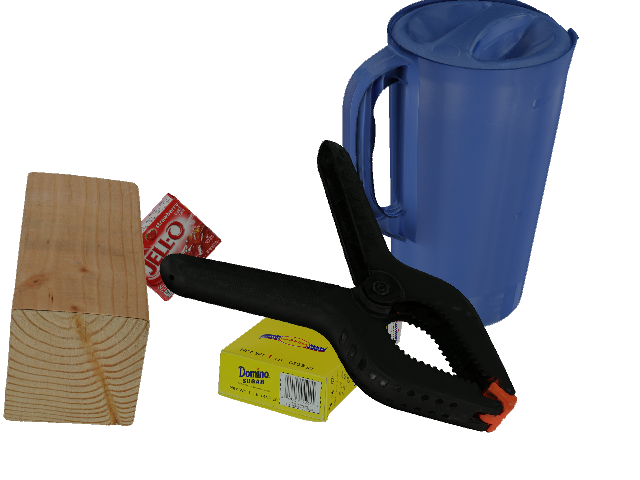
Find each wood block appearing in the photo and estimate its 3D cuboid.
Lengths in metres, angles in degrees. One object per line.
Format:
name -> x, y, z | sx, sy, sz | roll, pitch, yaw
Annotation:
wood block -> -0.181, 0.036, 0.795 | 0.090, 0.091, 0.206 | 6, 27, -15

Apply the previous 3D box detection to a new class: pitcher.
pitcher -> 0.103, -0.053, 0.814 | 0.149, 0.243, 0.144 | 10, 35, 14

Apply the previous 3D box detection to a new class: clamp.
clamp -> 0.020, 0.040, 0.628 | 0.164, 0.210, 0.036 | -32, -22, -36

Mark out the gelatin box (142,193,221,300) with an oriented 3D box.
gelatin box -> -0.161, 0.007, 1.121 | 0.073, 0.089, 0.030 | 44, -5, -28

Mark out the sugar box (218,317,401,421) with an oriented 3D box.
sugar box -> -0.003, 0.087, 0.887 | 0.093, 0.048, 0.176 | 13, 23, 20
